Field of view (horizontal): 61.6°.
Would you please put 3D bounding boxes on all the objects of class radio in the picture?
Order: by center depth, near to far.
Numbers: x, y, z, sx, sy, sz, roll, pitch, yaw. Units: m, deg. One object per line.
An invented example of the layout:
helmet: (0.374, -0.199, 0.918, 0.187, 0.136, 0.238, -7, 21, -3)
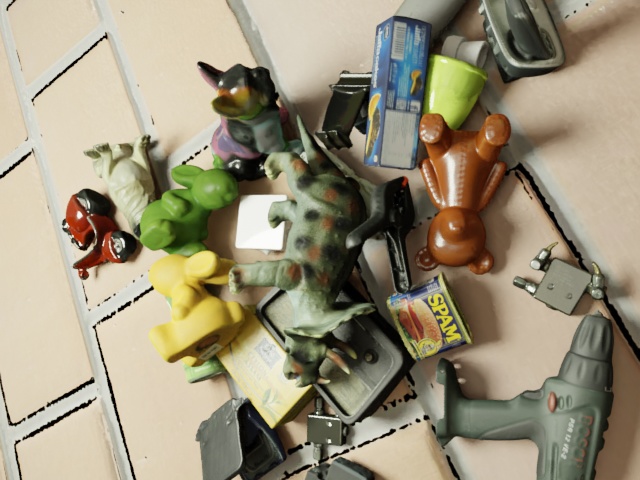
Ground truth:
radio: (0.023, 0.140, 0.796, 0.131, 0.073, 0.230, -49, 66, 10)

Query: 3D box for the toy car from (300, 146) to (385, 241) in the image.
toy car: (0.037, -0.076, 0.834, 0.202, 0.056, 0.073, 40, 100, 24)

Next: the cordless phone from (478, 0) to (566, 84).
cordless phone: (0.250, -0.297, 0.697, 0.089, 0.184, 0.146, -20, 74, 25)

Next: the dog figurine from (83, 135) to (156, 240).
dog figurine: (-0.355, -0.089, 1.010, 0.121, 0.172, 0.190, -16, 101, -17)

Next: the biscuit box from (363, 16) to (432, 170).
biscuit box: (0.107, -0.202, 0.754, 0.059, 0.063, 0.202, 3, 98, -16)

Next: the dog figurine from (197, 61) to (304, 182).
dog figurine: (-0.132, -0.186, 0.842, 0.192, 0.219, 0.108, -25, 69, 19)

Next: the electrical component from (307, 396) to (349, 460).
electrical component: (0.012, 0.284, 0.808, 0.063, 0.021, 0.094, 0, 81, 25)

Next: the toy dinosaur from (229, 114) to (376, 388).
toy dinosaur: (0.000, -0.005, 0.745, 0.192, 0.131, 0.404, 10, 72, 9)

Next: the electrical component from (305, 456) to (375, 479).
electrical component: (0.027, 0.384, 0.767, 0.115, 0.058, 0.134, 17, 90, 25)

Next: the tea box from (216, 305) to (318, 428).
tea box: (-0.081, 0.193, 0.841, 0.170, 0.068, 0.098, 44, 102, 25)

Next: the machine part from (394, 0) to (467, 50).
machine part: (0.173, -0.356, 0.802, 0.079, 0.079, 0.243, 40, 99, 25)

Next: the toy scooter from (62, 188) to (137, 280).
toy scooter: (-0.445, -0.003, 1.041, 0.135, 0.075, 0.184, -47, 71, 13)

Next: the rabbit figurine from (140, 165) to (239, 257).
rabbit figurine: (-0.203, -0.057, 0.903, 0.170, 0.121, 0.159, -37, 37, 12)

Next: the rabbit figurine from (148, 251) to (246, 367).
rabbit figurine: (-0.199, 0.083, 0.816, 0.162, 0.121, 0.173, -44, 61, 9)

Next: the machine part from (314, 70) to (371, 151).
machine part: (0.042, -0.196, 0.795, 0.084, 0.039, 0.139, 15, 68, 23)

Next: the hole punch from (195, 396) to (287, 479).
hole punch: (-0.123, 0.315, 0.832, 0.142, 0.092, 0.116, -47, 45, 32)

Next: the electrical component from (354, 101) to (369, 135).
electrical component: (0.087, -0.195, 0.834, 0.075, 0.047, 0.119, -18, 73, 22)

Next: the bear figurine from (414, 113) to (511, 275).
bear figurine: (0.185, -0.056, 0.723, 0.120, 0.132, 0.195, 7, 79, 16)

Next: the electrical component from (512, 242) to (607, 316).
electrical component: (0.312, 0.052, 0.690, 0.102, 0.045, 0.078, 36, 97, 25)

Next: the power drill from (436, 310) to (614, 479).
power drill: (0.255, 0.198, 0.683, 0.207, 0.086, 0.232, 2, 86, 18)
